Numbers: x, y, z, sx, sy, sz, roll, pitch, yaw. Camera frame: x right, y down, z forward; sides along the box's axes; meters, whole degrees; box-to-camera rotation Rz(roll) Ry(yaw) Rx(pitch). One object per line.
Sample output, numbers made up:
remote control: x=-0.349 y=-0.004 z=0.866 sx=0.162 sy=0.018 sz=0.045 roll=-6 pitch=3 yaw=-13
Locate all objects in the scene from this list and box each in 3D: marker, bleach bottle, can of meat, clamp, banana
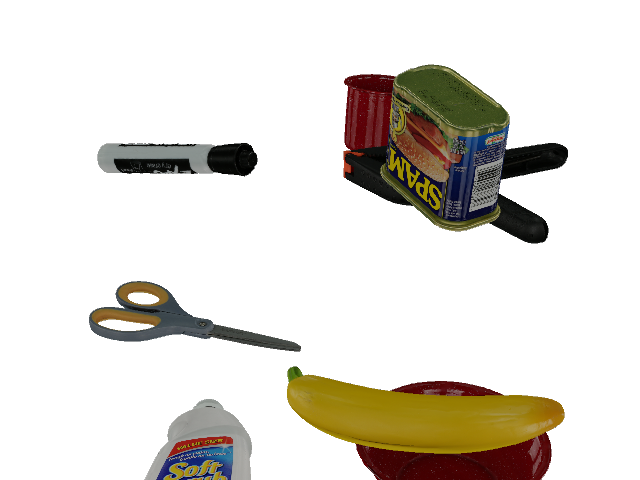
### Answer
marker: x=-0.086 y=-0.049 z=0.638 sx=0.121 sy=0.020 sz=0.020 roll=4 pitch=2 yaw=37
bleach bottle: x=-0.109 y=0.211 z=0.886 sx=0.102 sy=0.068 sz=0.251 roll=-2 pitch=24 yaw=-1
can of meat: x=0.091 y=-0.070 z=0.784 sx=0.057 sy=0.084 sz=0.102 roll=-17 pitch=41 yaw=-25
clamp: x=0.126 y=-0.062 z=0.993 sx=0.210 sy=0.036 sz=0.164 roll=12 pitch=33 yaw=21
banana: x=0.056 y=0.110 z=0.701 sx=0.198 sy=0.037 sz=0.069 roll=7 pitch=32 yaw=21

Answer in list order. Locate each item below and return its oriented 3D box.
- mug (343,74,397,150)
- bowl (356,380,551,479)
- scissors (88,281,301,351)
mug: x=0.079 y=-0.153 z=1.295 sx=0.093 sy=0.081 sz=0.117 roll=18 pitch=26 yaw=31
bowl: x=0.109 y=0.186 z=0.893 sx=0.162 sy=0.055 sz=0.162 roll=1 pitch=29 yaw=0
scissors: x=-0.120 y=0.073 z=1.033 sx=0.201 sy=0.016 sz=0.096 roll=3 pitch=32 yaw=-4
